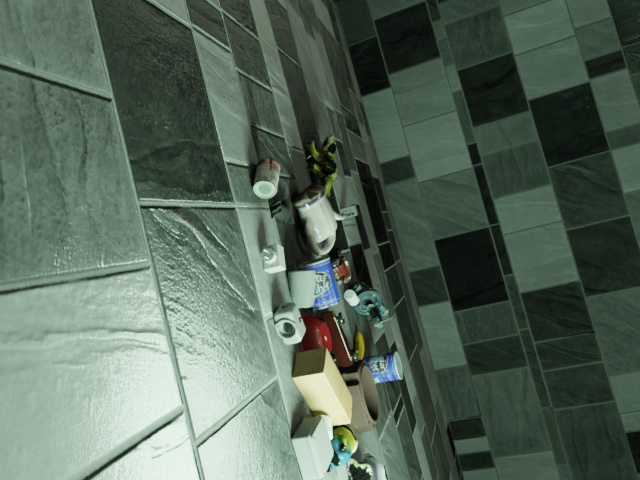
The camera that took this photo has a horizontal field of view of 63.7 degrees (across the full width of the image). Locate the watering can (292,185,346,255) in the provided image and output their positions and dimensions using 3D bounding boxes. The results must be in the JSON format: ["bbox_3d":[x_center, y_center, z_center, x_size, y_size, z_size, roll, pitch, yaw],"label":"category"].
[{"bbox_3d":[0.005,-0.089,1.775,0.221,0.103,0.354,68,24,-19],"label":"watering can"}]

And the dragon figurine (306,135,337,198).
[{"bbox_3d":[0.030,-0.255,2.056,0.239,0.122,0.418,59,30,-65],"label":"dragon figurine"}]

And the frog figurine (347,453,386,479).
[{"bbox_3d":[0.157,0.716,1.543,0.157,0.122,0.140,36,21,-47],"label":"frog figurine"}]
